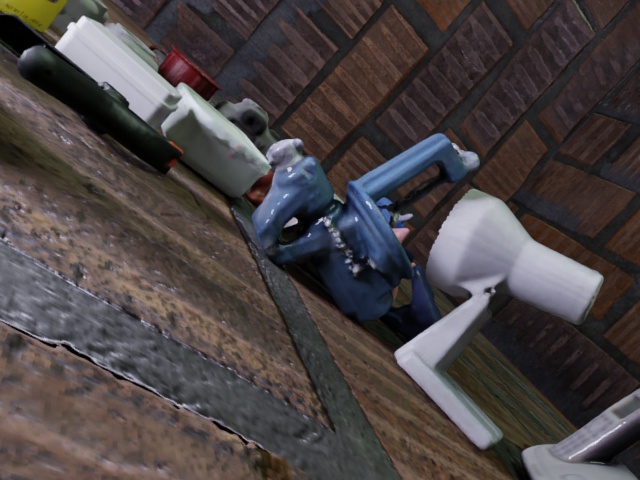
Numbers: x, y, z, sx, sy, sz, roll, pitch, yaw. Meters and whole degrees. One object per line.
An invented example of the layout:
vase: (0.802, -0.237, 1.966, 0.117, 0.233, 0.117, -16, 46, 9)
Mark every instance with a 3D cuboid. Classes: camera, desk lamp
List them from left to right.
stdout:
camera: (-0.122, -0.171, 0.926, 0.144, 0.100, 0.136, 39, 7, -28)
desk lamp: (0.181, 0.077, 0.623, 0.202, 0.213, 0.118, 46, 7, 25)

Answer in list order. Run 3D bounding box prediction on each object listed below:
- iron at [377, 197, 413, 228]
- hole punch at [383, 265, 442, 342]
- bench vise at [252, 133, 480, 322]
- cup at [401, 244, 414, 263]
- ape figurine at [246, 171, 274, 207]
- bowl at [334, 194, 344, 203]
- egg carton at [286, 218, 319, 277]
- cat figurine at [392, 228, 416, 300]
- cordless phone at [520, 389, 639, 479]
iron: (0.083, -0.036, 1.106, 0.119, 0.141, 0.257, 39, 7, -29)
hole punch: (0.141, 0.097, 0.808, 0.101, 0.091, 0.109, 44, 6, 11)
bench vise: (0.053, -0.039, 0.580, 0.208, 0.219, 0.121, 37, 8, -41)
cup: (0.071, 0.032, 0.788, 0.092, 0.095, 0.117, 41, 6, -17)
ape figurine: (-0.045, -0.072, 0.783, 0.077, 0.092, 0.076, 45, 7, 23)
bowl: (-0.023, -0.079, 1.042, 0.167, 0.074, 0.167, 42, 6, -5)
egg carton: (0.006, 0.003, 0.702, 0.151, 0.069, 0.107, 36, 9, -46)
cat figurine: (0.105, 0.026, 0.934, 0.067, 0.117, 0.127, 37, 8, -43)
cordless phone: (0.302, 0.215, 0.581, 0.094, 0.185, 0.148, 43, 6, 2)
